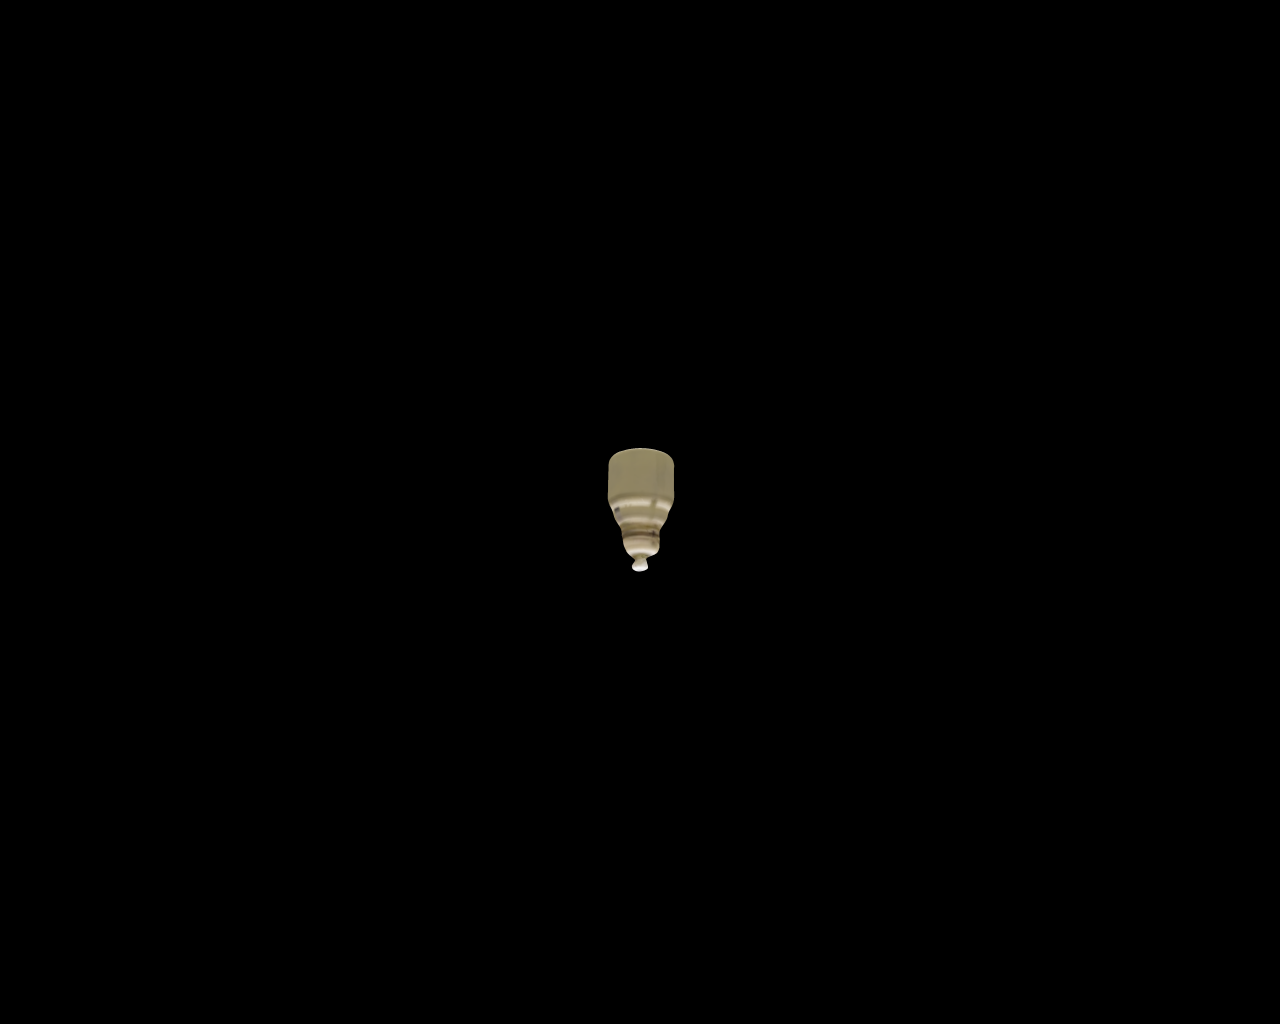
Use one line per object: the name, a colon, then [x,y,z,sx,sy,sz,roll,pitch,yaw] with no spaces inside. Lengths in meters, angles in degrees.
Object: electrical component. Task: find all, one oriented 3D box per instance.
electrical component: [0.001,-0.003,0.650,0.040,0.078,0.040,0,-15,0]
